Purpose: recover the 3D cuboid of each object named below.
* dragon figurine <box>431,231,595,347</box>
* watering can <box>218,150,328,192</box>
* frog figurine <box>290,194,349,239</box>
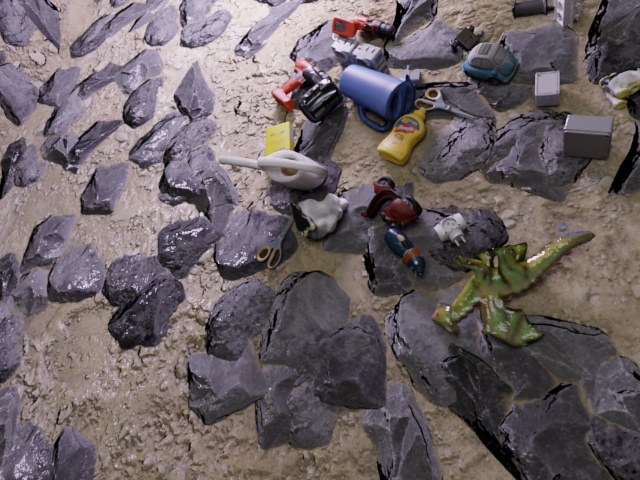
[{"bbox_3d":[0.459,0.128,1.225,0.408,0.121,0.245,-13,77,20],"label":"dragon figurine"},{"bbox_3d":[-0.121,-0.220,1.584,0.348,0.223,0.104,10,88,28],"label":"watering can"},{"bbox_3d":[0.005,-0.077,1.537,0.161,0.120,0.139,-23,38,-32],"label":"frog figurine"}]
